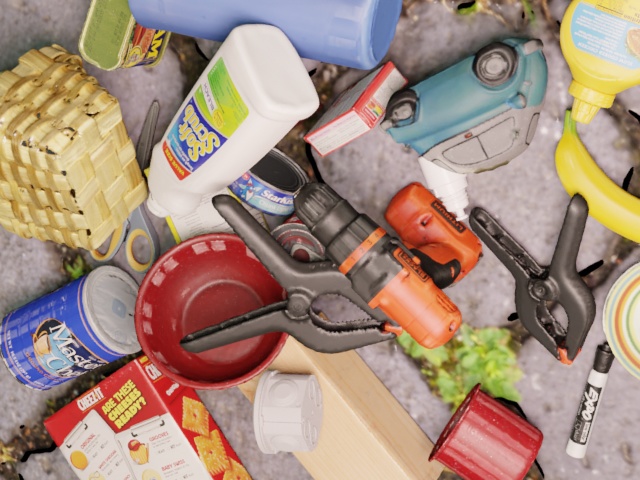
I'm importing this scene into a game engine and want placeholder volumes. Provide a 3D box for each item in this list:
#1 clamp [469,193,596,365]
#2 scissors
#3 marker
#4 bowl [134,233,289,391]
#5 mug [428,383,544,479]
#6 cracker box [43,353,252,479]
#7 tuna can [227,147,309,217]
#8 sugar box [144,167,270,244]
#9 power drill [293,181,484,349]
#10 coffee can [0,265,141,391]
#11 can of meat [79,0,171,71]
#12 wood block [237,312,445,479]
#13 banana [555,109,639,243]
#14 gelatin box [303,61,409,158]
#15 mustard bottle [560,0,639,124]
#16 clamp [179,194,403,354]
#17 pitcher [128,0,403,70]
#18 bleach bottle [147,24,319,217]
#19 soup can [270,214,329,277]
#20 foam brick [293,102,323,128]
[{"bbox_3d":[0.206,0.036,1.011,0.120,0.039,0.171,6,115,42],"label":"clamp"},{"bbox_3d":[-0.192,-0.045,1.177,0.096,0.016,0.202,38,115,8],"label":"scissors"},{"bbox_3d":[0.263,0.155,1.033,0.020,0.020,0.121,18,110,18],"label":"marker"},{"bbox_3d":[-0.102,0.077,1.078,0.162,0.055,0.162,-2,72,7],"label":"bowl"},{"bbox_3d":[0.162,0.208,1.059,0.081,0.093,0.117,33,140,6],"label":"mug"},{"bbox_3d":[-0.191,0.252,1.224,0.164,0.072,0.214,-34,88,25],"label":"cracker box"},{"bbox_3d":[-0.055,-0.062,1.075,0.086,0.086,0.034,38,116,10],"label":"tuna can"},{"bbox_3d":[-0.107,-0.014,1.133,0.093,0.048,0.176,-20,99,26],"label":"sugar box"},{"bbox_3d":[0.070,0.003,0.983,0.184,0.187,0.057,47,117,4],"label":"power drill"},{"bbox_3d":[-0.276,0.101,1.202,0.140,0.102,0.103,-24,93,27],"label":"coffee can"},{"bbox_3d":[-0.194,-0.226,1.093,0.057,0.083,0.102,29,113,13],"label":"can of meat"},{"bbox_3d":[0.024,0.190,1.106,0.091,0.090,0.206,-43,84,26],"label":"wood block"},{"bbox_3d":[0.284,-0.035,0.964,0.198,0.037,0.070,37,116,10],"label":"banana"},{"bbox_3d":[0.034,-0.122,1.010,0.030,0.073,0.089,46,146,-13],"label":"gelatin box"},{"bbox_3d":[0.262,-0.191,0.921,0.096,0.058,0.192,26,112,16],"label":"mustard bottle"},{"bbox_3d":[-0.027,0.063,1.005,0.210,0.036,0.165,21,113,-3],"label":"clamp"},{"bbox_3d":[-0.051,-0.244,0.997,0.243,0.149,0.145,16,108,15],"label":"pitcher"},{"bbox_3d":[-0.100,-0.090,1.016,0.251,0.067,0.102,-45,63,45],"label":"bleach bottle"},{"bbox_3d":[-0.007,0.001,1.059,0.069,0.102,0.068,6,110,17],"label":"soup can"},{"bbox_3d":[-0.042,-0.135,1.055,0.051,0.078,0.053,-31,90,25],"label":"foam brick"}]
